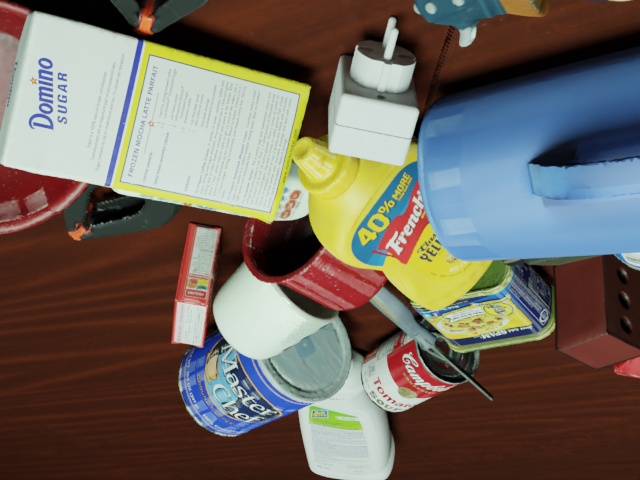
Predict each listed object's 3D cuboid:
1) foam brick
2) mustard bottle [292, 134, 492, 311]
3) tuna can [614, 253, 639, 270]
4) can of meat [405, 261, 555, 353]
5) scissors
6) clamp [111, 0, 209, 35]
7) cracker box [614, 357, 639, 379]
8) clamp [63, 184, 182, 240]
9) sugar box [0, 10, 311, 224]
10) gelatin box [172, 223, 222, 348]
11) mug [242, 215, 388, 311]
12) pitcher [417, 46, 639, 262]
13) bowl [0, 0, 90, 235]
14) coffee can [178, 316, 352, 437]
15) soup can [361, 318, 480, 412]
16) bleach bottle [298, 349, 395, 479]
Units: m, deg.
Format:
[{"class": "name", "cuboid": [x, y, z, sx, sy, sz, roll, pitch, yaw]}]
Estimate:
[{"class": "foam brick", "cuboid": [0.222, 0.055, 0.848, 0.052, 0.078, 0.051, 25, 144, -30]}, {"class": "mustard bottle", "cuboid": [0.048, -0.023, 0.723, 0.191, 0.058, 0.096, 30, 101, -45]}, {"class": "tuna can", "cuboid": [0.224, -0.024, 0.704, 0.086, 0.086, 0.033, -13, 143, 31]}, {"class": "can of meat", "cuboid": [0.130, 0.044, 0.870, 0.102, 0.057, 0.083, -14, 142, 33]}, {"class": "scissors", "cuboid": [0.085, 0.079, 0.883, 0.201, 0.016, 0.096, 41, 177, -9]}, {"class": "clamp", "cuboid": [-0.075, -0.169, 0.569, 0.120, 0.039, 0.171, 12, 156, 1]}, {"class": "cracker box", "cuboid": [0.349, 0.052, 0.819, 0.164, 0.072, 0.214, 13, 149, -11]}, {"class": "clamp", "cuboid": [-0.133, -0.058, 0.771, 0.210, 0.036, 0.164, -25, 136, 37]}, {"class": "sugar box", "cuboid": [-0.101, -0.074, 0.657, 0.176, 0.093, 0.048, 13, -174, -22]}, {"class": "gelatin box", "cuboid": [-0.103, 0.040, 0.895, 0.030, 0.073, 0.089, 9, 150, -4]}, {"class": "mug", "cuboid": [-0.005, 0.001, 0.804, 0.117, 0.093, 0.081, 13, 167, 46]}, {"class": "pitcher", "cuboid": [0.180, -0.050, 0.620, 0.243, 0.145, 0.149, -8, 145, 29]}, {"class": "bowl", "cuboid": [-0.218, -0.085, 0.684, 0.162, 0.055, 0.162, -7, 121, -12]}, {"class": "coffee can", "cuboid": [-0.053, 0.116, 0.985, 0.102, 0.102, 0.141, 25, 146, -27]}, {"class": "soup can", "cuboid": [0.090, 0.114, 0.987, 0.068, 0.068, 0.102, 20, 148, -21]}, {"class": "bleach bottle", "cuboid": [0.028, 0.176, 1.112, 0.102, 0.068, 0.251, 3, 147, 5]}]
